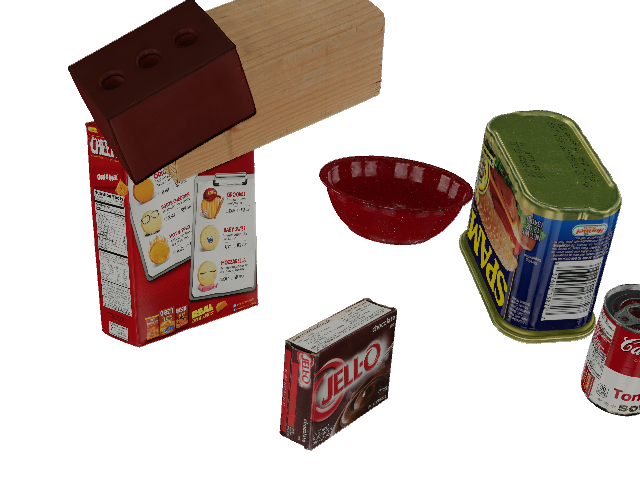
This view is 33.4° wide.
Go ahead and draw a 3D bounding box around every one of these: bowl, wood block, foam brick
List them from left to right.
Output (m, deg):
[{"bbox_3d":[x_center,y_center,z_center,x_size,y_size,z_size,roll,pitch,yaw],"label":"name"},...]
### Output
[{"bbox_3d":[-0.083,-0.079,0.562,0.078,0.053,0.051,-33,-35,-10],"label":"foam brick"},{"bbox_3d":[-0.055,-0.143,0.899,0.205,0.091,0.090,-26,52,-24],"label":"wood block"},{"bbox_3d":[0.076,-0.038,1.117,0.162,0.055,0.162,5,22,-2],"label":"bowl"}]

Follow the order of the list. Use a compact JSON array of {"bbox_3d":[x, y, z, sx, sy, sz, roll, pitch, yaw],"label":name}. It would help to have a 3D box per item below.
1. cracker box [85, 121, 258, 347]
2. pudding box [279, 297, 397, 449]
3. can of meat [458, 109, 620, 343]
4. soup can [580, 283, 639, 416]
[{"bbox_3d":[-0.143,-0.021,1.059,0.072,0.214,0.163,13,21,41],"label":"cracker box"},{"bbox_3d":[0.015,0.108,0.883,0.039,0.090,0.113,21,29,31],"label":"pudding box"},{"bbox_3d":[0.116,-0.010,0.571,0.057,0.084,0.102,-3,37,-9],"label":"can of meat"},{"bbox_3d":[0.278,0.099,0.961,0.068,0.102,0.068,3,36,-3],"label":"soup can"}]
